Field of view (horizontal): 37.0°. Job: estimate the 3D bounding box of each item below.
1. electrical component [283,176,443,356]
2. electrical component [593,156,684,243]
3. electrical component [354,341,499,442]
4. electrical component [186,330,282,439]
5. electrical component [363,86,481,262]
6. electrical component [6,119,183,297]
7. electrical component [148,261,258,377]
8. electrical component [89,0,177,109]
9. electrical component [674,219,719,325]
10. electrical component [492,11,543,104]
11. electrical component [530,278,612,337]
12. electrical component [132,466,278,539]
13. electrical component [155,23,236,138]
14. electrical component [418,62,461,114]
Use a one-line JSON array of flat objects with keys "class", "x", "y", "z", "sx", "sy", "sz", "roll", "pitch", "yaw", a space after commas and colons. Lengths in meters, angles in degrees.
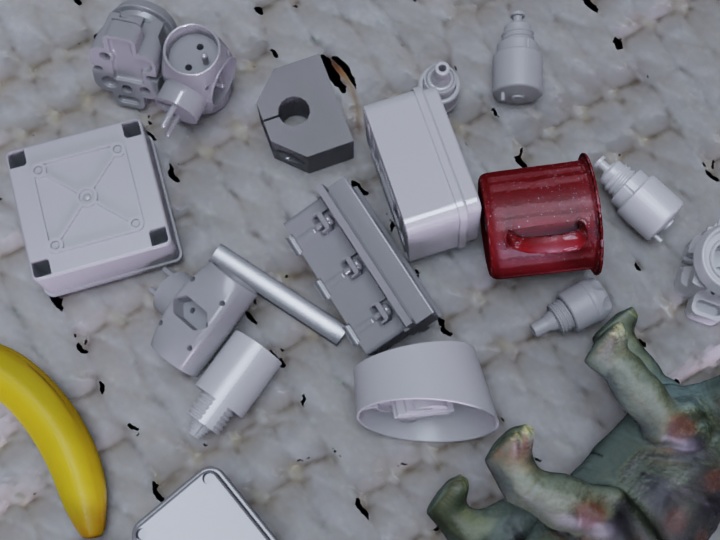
[{"class": "electrical component", "x": 0.000, "y": 0.000, "z": 0.806, "sx": 0.063, "sy": 0.079, "sz": 0.121, "roll": -35, "pitch": 78, "yaw": 7}, {"class": "electrical component", "x": 0.215, "y": -0.059, "z": 0.838, "sx": 0.040, "sy": 0.040, "sz": 0.078, "roll": -44, "pitch": 80, "yaw": -10}, {"class": "electrical component", "x": 0.045, "y": 0.090, "z": 0.772, "sx": 0.099, "sy": 0.099, "sz": 0.064, "roll": -9, "pitch": 70, "yaw": -3}, {"class": "electrical component", "x": -0.099, "y": 0.090, "z": 0.797, "sx": 0.043, "sy": 0.043, "sz": 0.081, "roll": 34, "pitch": 78, "yaw": 8}, {"class": "electrical component", "x": 0.047, "y": -0.073, "z": 0.817, "sx": 0.057, "sy": 0.078, "sz": 0.113, "roll": -18, "pitch": 71, "yaw": -2}, {"class": "electrical component", "x": -0.203, "y": -0.047, "z": 0.825, "sx": 0.109, "sy": 0.056, "sz": 0.108, "roll": -16, "pitch": 76, "yaw": -4}, {"class": "electrical component", "x": -0.129, "y": 0.027, "z": 0.811, "sx": 0.079, "sy": 0.043, "sz": 0.077, "roll": 37, "pitch": 91, "yaw": 27}, {"class": "electrical component", "x": -0.178, "y": -0.176, "z": 0.853, "sx": 0.058, "sy": 0.078, "sz": 0.057, "roll": 12, "pitch": 57, "yaw": 4}, {"class": "electrical component", "x": 0.276, "y": -0.002, "z": 0.815, "sx": 0.058, "sy": 0.057, "sz": 0.078, "roll": 19, "pitch": 76, "yaw": 5}, {"class": "electrical component", "x": 0.127, "y": -0.170, "z": 0.866, "sx": 0.040, "sy": 0.040, "sz": 0.078, "roll": 2, "pitch": 76, "yaw": 0}, {"class": "electrical component", "x": 0.158, "y": 0.032, "z": 0.818, "sx": 0.061, "sy": 0.035, "sz": 0.035, "roll": -27, "pitch": 77, "yaw": -4}, {"class": "electrical component", "x": -0.098, "y": 0.204, "z": 0.761, "sx": 0.078, "sy": 0.057, "sz": 0.113, "roll": -39, "pitch": 79, "yaw": -9}, {"class": "electrical component", "x": -0.134, "y": -0.140, "z": 0.839, "sx": 0.044, "sy": 0.077, "sz": 0.079, "roll": 25, "pitch": 77, "yaw": 6}, {"class": "electrical component", "x": 0.063, "y": -0.146, "z": 0.849, "sx": 0.035, "sy": 0.061, "sz": 0.035, "roll": 0, "pitch": 76, "yaw": 0}]
